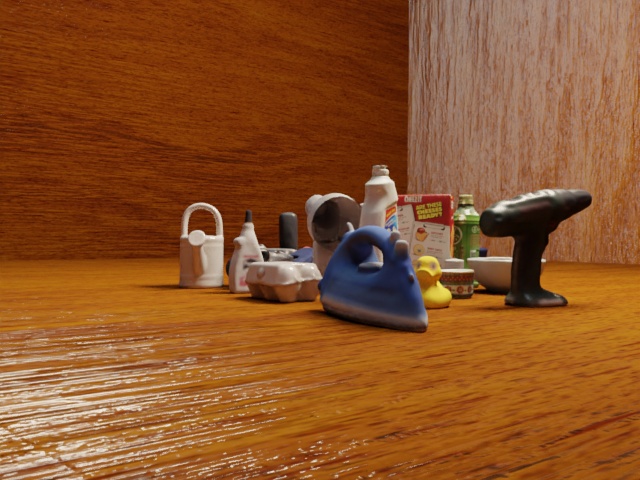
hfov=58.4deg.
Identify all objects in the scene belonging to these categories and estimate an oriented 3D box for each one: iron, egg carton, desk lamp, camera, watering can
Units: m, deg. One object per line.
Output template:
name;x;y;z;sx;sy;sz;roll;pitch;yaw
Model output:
iron;0.084;0.043;0.826;0.119;0.141;0.257;0;0;-21
egg carton;-0.071;0.077;1.074;0.107;0.069;0.149;0;0;-39
desk lamp;0.011;0.004;1.252;0.118;0.213;0.203;0;0;-19
camera;-0.150;0.059;1.330;0.144;0.101;0.136;0;0;-34
watering can;-0.269;0.012;1.312;0.101;0.194;0.172;0;0;-26

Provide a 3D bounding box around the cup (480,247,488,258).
cup;0.388;0.066;1.479;0.091;0.095;0.118;1;0;33

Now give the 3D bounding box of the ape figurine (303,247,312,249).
ape figurine;-0.032;0.064;1.523;0.076;0.092;0.077;0;0;-14

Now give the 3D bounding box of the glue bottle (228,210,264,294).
glue bottle;-0.151;0.024;1.194;0.078;0.173;0.037;0;1;-36

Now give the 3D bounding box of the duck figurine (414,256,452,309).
duck figurine;0.187;0.071;0.986;0.077;0.086;0.105;1;0;24

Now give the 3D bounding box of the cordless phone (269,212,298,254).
cordless phone;-0.126;0.016;1.584;0.147;0.185;0.094;0;0;-5

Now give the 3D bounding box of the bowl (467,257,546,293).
bowl;0.406;0.077;1.252;0.167;0.075;0.167;0;0;0

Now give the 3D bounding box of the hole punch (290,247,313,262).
hole punch;-0.059;0.064;1.428;0.101;0.091;0.108;0;0;-34

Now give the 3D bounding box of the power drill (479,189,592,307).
power drill;0.389;0.011;1.020;0.230;0.208;0.075;0;0;-22

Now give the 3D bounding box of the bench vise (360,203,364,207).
bench vise;0.182;0.001;1.719;0.208;0.220;0.121;0;0;-20
